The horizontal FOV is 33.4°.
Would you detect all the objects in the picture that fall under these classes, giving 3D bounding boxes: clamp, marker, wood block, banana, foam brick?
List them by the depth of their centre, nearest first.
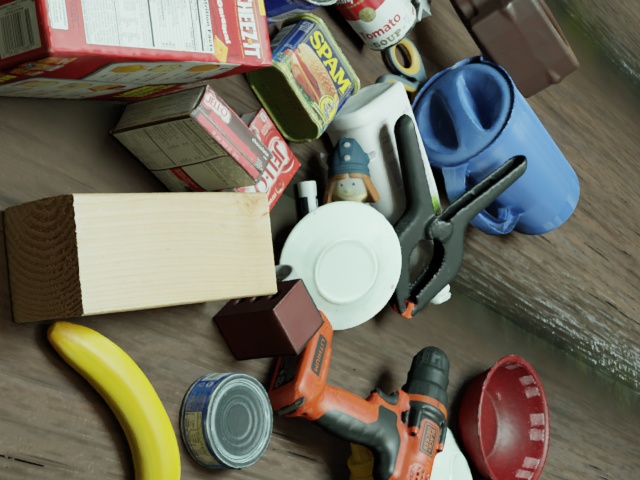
[{"bbox_3d":[-0.156,0.145,0.862,0.069,0.037,0.198,-33,108,-48],"label":"banana"},{"bbox_3d":[-0.140,0.011,0.865,0.205,0.090,0.091,-4,87,-50],"label":"wood block"},{"bbox_3d":[-0.046,0.073,0.973,0.052,0.078,0.051,-48,117,-44],"label":"foam brick"},{"bbox_3d":[-0.007,0.001,1.076,0.020,0.020,0.121,-3,86,-50],"label":"marker"},{"bbox_3d":[0.112,-0.022,1.117,0.164,0.036,0.210,23,96,-26],"label":"clamp"}]

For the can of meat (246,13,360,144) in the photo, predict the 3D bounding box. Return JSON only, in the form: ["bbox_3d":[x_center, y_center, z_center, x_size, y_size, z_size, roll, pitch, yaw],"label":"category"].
[{"bbox_3d":[-0.018,-0.159,1.064,0.102,0.058,0.083,56,49,-26],"label":"can of meat"}]

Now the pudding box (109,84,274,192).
[{"bbox_3d":[-0.109,-0.082,0.899,0.090,0.114,0.039,47,54,-34],"label":"pudding box"}]

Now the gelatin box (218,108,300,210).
[{"bbox_3d":[-0.063,-0.070,1.014,0.073,0.030,0.089,56,47,-27],"label":"gelatin box"}]

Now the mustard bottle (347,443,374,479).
[{"bbox_3d":[0.074,0.283,1.090,0.096,0.058,0.191,-40,114,-47],"label":"mustard bottle"}]

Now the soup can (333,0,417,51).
[{"bbox_3d":[0.051,-0.262,1.152,0.102,0.069,0.068,45,52,-36],"label":"soup can"}]

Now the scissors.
[{"bbox_3d":[0.132,-0.188,1.271,0.201,0.016,0.096,-4,91,-49],"label":"scissors"}]

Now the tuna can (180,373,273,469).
[{"bbox_3d":[-0.082,0.161,0.949,0.085,0.034,0.086,11,75,-48],"label":"tuna can"}]

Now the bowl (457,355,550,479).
[{"bbox_3d":[0.209,0.218,1.262,0.161,0.055,0.162,11,75,-48],"label":"bowl"}]

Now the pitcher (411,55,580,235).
[{"bbox_3d":[0.214,-0.088,1.263,0.149,0.145,0.242,-47,138,7],"label":"pitcher"}]

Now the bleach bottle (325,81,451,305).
[{"bbox_3d":[0.086,-0.039,1.161,0.102,0.068,0.251,-38,116,-39],"label":"bleach bottle"}]

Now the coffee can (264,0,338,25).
[{"bbox_3d":[-0.058,-0.244,0.965,0.102,0.141,0.103,11,75,-48],"label":"coffee can"}]

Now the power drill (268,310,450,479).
[{"bbox_3d":[0.047,0.147,1.043,0.187,0.057,0.184,34,47,-19],"label":"power drill"}]

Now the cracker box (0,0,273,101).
[{"bbox_3d":[-0.168,-0.153,0.803,0.213,0.164,0.072,-8,91,-50],"label":"cracker box"}]
